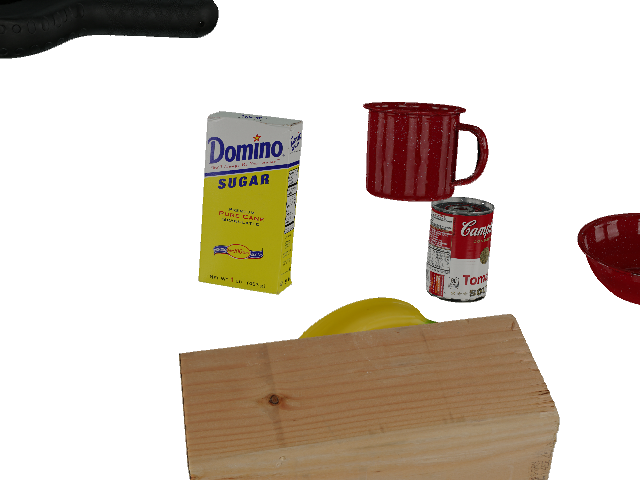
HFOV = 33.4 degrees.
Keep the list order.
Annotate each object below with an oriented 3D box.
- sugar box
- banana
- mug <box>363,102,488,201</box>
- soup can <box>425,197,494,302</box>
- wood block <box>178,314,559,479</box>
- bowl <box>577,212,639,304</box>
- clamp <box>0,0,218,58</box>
[{"bbox_3d":[-0.073,-0.039,1.094,0.093,0.176,0.048,8,16,16],"label":"sugar box"},{"bbox_3d":[0.023,0.080,0.833,0.070,0.037,0.197,18,26,37],"label":"banana"},{"bbox_3d":[0.094,-0.080,0.967,0.117,0.081,0.093,7,13,21],"label":"mug"},{"bbox_3d":[0.151,0.010,1.166,0.068,0.102,0.068,2,16,-1],"label":"soup can"},{"bbox_3d":[0.024,0.114,0.636,0.206,0.090,0.091,-6,39,-7],"label":"wood block"},{"bbox_3d":[0.359,0.026,1.157,0.162,0.055,0.162,-1,26,0],"label":"bowl"},{"bbox_3d":[-0.159,-0.142,0.625,0.171,0.039,0.120,-11,31,-28],"label":"clamp"}]
